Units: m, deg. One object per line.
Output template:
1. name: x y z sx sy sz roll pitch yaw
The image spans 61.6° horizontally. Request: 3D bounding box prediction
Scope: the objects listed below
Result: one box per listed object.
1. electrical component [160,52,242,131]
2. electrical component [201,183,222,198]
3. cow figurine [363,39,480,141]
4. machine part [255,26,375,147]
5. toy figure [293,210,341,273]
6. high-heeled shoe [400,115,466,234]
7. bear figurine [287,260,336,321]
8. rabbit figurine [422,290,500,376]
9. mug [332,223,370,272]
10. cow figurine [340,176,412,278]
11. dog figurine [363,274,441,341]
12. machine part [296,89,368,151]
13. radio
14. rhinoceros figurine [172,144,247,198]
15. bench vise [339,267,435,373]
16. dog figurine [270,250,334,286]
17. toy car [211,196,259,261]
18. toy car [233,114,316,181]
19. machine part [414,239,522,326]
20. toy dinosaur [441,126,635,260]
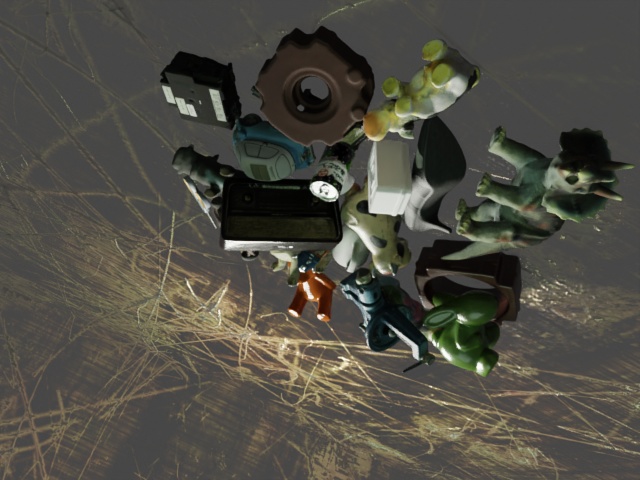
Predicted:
1. electrical component: -0.210 -0.261 0.937 0.134 0.058 0.114 16 147 12
2. electrical component: -0.219 -0.122 1.194 0.094 0.021 0.063 -4 140 38
3. cow figurine: 0.140 -0.198 0.762 0.098 0.068 0.167 3 151 -43
4. machine part: -0.009 -0.225 0.812 0.179 0.056 0.179 7 130 9
5. toy figure: -0.004 -0.004 1.105 0.064 0.154 0.057 21 152 6
6. high-heeled shoe: 0.175 -0.114 0.931 0.145 0.086 0.248 40 148 53
7. bear figurine: -0.032 0.100 1.317 0.120 0.132 0.195 6 152 18
8. rabbit figurine: 0.293 0.157 1.067 0.159 0.121 0.170 20 132 19
9. mug: 0.071 0.005 1.124 0.081 0.109 0.107 15 139 0
10. cow figurine: 0.113 -0.014 1.040 0.086 0.127 0.194 -9 134 46
11. dog figurine: 0.222 0.176 1.290 0.219 0.108 0.191 13 145 9
12. machine part: 0.021 -0.202 0.896 0.139 0.039 0.084 29 156 -13
13. radio: -0.077 -0.048 1.033 0.230 0.131 0.073 1 162 -14
14. rhinoceros figurine: -0.205 -0.134 1.095 0.190 0.112 0.073 20 114 -23
15. bench vise: 0.146 0.163 1.112 0.241 0.129 0.223 40 146 43
16. dog figurine: -0.051 -0.023 1.150 0.121 0.172 0.190 25 141 43
17. toy car: -0.196 -0.025 1.207 0.202 0.053 0.089 49 160 49
18. toy car: -0.095 -0.156 0.982 0.162 0.103 0.109 15 149 17
19. machine part: 0.307 0.087 1.109 0.201 0.087 0.201 5 144 27
20. toy dinosaur: 0.330 -0.050 0.860 0.192 0.131 0.404 19 155 7
